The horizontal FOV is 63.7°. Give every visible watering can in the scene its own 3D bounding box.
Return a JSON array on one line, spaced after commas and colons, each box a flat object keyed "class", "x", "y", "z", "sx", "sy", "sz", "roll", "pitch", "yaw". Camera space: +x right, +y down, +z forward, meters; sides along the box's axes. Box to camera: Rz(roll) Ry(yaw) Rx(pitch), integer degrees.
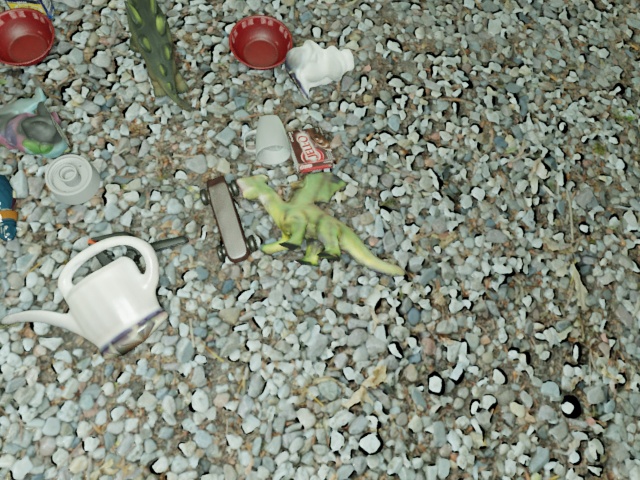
[{"class": "watering can", "x": -0.462, "y": 0.143, "z": 1.051, "sx": 0.347, "sy": 0.225, "sz": 0.104, "roll": -35, "pitch": -3, "yaw": 3}]

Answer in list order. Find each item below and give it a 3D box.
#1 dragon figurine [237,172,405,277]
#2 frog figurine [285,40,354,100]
[{"class": "dragon figurine", "x": 0.004, "y": -0.059, "z": 1.178, "sx": 0.410, "sy": 0.248, "sz": 0.120, "roll": 13, "pitch": -27, "yaw": -4}, {"class": "frog figurine", "x": -0.002, "y": -0.439, "z": 1.276, "sx": 0.159, "sy": 0.125, "sz": 0.135, "roll": -34, "pitch": -40, "yaw": 3}]
